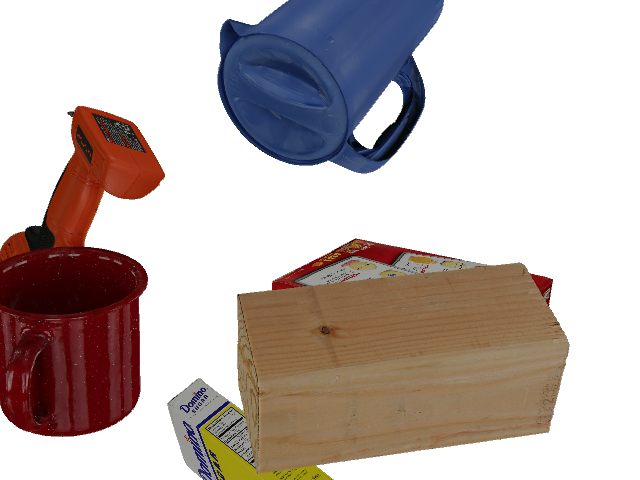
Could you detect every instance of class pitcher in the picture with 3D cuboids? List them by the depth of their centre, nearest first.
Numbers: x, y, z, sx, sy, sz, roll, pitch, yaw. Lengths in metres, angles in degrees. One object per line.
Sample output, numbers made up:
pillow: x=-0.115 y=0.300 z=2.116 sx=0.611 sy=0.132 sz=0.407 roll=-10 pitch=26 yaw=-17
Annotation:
pitcher: x=0.029 y=-0.179 z=0.999 sx=0.145 sy=0.149 sz=0.242 roll=12 pitch=42 yaw=29

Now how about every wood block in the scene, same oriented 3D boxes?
wood block: x=0.051 y=0.084 z=0.732 sx=0.206 sy=0.090 sz=0.091 roll=-6 pitch=38 yaw=-10

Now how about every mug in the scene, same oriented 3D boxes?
mug: x=-0.147 y=0.063 z=0.604 sx=0.093 sy=0.081 sz=0.117 roll=5 pitch=24 yaw=5

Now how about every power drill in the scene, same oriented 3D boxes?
power drill: x=-0.193 y=0.002 z=0.848 sx=0.057 sy=0.188 sz=0.185 roll=16 pitch=25 yaw=-38

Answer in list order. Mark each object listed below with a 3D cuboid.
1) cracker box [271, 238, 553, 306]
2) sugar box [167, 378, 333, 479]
cracker box: x=0.085 y=0.066 z=0.989 sx=0.214 sy=0.072 sz=0.163 roll=12 pitch=20 yaw=28
sugar box: x=-0.054 y=0.199 z=0.906 sx=0.176 sy=0.093 sz=0.048 roll=27 pitch=52 yaw=34
